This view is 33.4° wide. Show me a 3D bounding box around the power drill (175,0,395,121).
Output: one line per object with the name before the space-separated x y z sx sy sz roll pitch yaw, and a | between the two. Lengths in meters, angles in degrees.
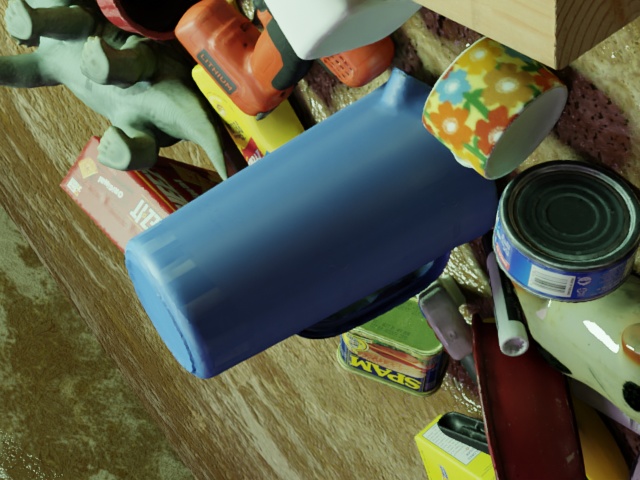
power drill | -0.046 -0.173 0.795 0.184 0.057 0.188 50 158 -10

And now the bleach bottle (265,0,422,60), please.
bleach bottle | -0.034 -0.238 0.672 0.068 0.102 0.251 -37 81 45

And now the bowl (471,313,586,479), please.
bowl | 0.149 0.126 0.746 0.162 0.055 0.162 -12 -90 -77

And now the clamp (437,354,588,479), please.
clamp | 0.180 0.173 0.912 0.210 0.036 0.164 37 152 33

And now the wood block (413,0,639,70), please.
wood block | 0.068 -0.177 0.534 0.206 0.090 0.091 37 153 38

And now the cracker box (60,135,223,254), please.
cracker box | -0.128 -0.019 1.074 0.164 0.072 0.213 42 -165 29

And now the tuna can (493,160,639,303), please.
tuna can | 0.147 -0.007 0.635 0.086 0.086 0.034 42 155 29

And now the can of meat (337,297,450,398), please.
can of meat | 0.067 0.087 0.952 0.102 0.057 0.084 20 151 12

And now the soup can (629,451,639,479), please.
soup can | 0.261 0.171 0.694 0.102 0.068 0.068 19 140 57

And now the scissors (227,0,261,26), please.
scissors | -0.057 -0.228 0.826 0.096 0.016 0.202 53 159 3

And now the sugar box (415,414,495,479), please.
sugar box | 0.173 0.248 1.033 0.176 0.048 0.093 30 149 49

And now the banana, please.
banana | 0.185 0.128 0.839 0.198 0.037 0.069 50 172 13

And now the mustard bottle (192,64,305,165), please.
mustard bottle | -0.040 -0.083 0.955 0.191 0.058 0.096 59 161 -15

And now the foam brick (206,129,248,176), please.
foam brick | -0.068 -0.076 1.033 0.078 0.053 0.051 57 159 -10

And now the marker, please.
marker | 0.127 0.032 0.742 0.121 0.020 0.020 -89 -17 -52

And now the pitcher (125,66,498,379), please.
pitcher | -0.005 0.001 0.750 0.149 0.242 0.145 59 163 2

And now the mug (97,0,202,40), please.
mug | -0.141 -0.215 0.936 0.117 0.093 0.082 41 172 -26
